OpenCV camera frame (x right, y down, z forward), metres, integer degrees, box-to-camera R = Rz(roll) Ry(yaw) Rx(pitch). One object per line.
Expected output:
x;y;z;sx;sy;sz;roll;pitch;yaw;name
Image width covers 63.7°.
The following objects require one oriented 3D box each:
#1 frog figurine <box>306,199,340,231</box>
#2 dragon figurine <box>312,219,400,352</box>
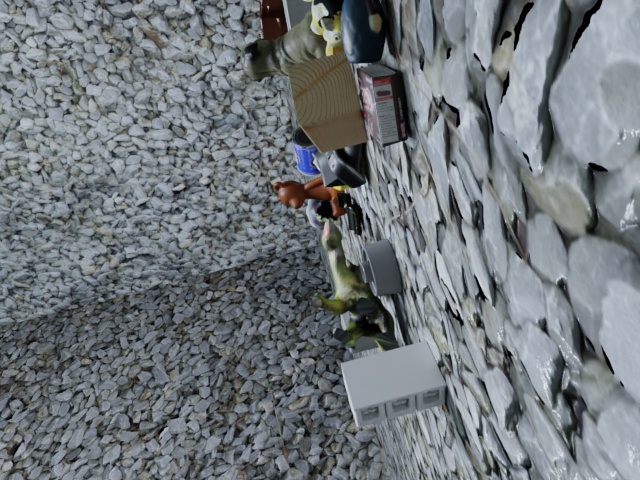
0.005;-0.091;1.807;0.137;0.123;0.158;57;165;-1;frog figurine
0.111;0.138;1.117;0.406;0.121;0.247;56;-154;-14;dragon figurine
